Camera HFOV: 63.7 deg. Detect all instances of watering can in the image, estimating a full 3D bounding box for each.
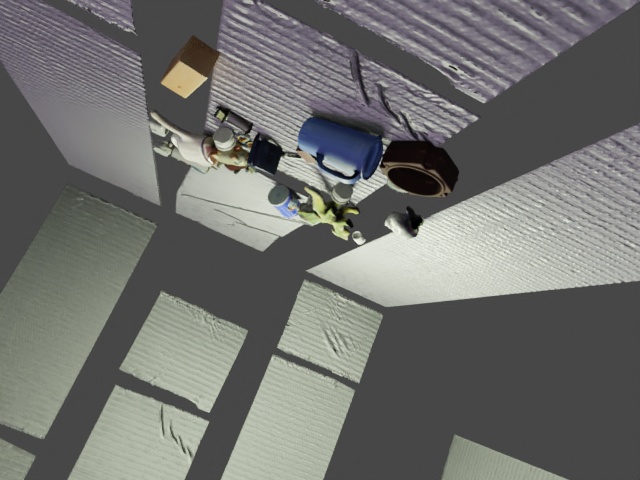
[{"bbox_3d":[-0.508,-0.388,2.043,0.225,0.105,0.341,13,159,27],"label":"watering can"}]

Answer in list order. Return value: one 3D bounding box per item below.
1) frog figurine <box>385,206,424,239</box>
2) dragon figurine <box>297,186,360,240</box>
[{"bbox_3d":[0.306,-0.058,1.992,0.137,0.124,0.158,11,163,-41],"label":"frog figurine"},{"bbox_3d":[0.006,-0.107,2.133,0.241,0.125,0.405,-15,144,42],"label":"dragon figurine"}]
